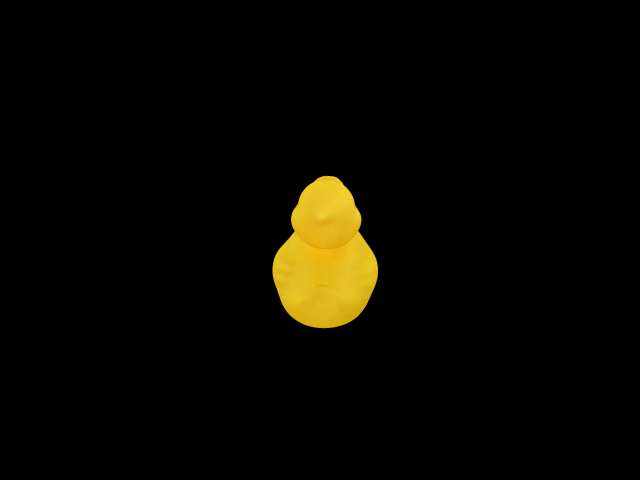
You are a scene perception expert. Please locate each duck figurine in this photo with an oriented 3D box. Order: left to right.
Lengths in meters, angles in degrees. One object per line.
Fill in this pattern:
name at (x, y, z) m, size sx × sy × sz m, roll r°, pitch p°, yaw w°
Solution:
duck figurine at (0.004, 0.001, 0.400) m, size 0.077 × 0.086 × 0.104 m, roll 2°, pitch 47°, yaw 3°
